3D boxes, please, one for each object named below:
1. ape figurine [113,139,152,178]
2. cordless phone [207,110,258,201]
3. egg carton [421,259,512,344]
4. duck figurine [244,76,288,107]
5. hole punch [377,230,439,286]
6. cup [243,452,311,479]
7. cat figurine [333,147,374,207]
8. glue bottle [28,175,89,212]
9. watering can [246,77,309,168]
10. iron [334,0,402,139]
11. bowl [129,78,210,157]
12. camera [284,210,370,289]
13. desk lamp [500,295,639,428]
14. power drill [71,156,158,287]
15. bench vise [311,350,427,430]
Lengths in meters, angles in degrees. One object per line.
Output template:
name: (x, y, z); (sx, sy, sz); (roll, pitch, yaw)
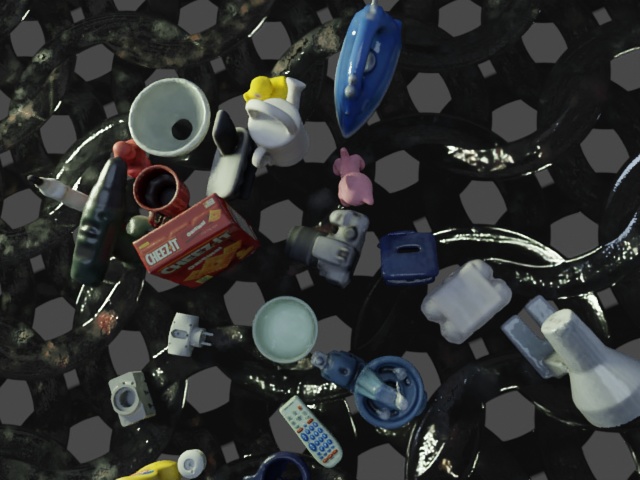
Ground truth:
ape figurine: (-0.384, -0.170, 1.153); (0.076, 0.092, 0.078); (9, 80, 9)
cordless phone: (-0.183, -0.157, 1.080); (0.094, 0.185, 0.148); (8, 80, 8)
egg carton: (0.263, 0.109, 1.037); (0.150, 0.069, 0.107); (-41, 77, -2)
duck figurine: (-0.108, -0.299, 1.149); (0.104, 0.086, 0.077); (-33, 77, 0)
hole punch: (0.160, 0.031, 1.052); (0.108, 0.091, 0.101); (-4, 79, 6)
cup: (-0.069, 0.414, 1.004); (0.117, 0.095, 0.092); (-6, 79, 6)
cat figurine: (0.061, -0.113, 1.078); (0.067, 0.118, 0.128); (-16, 78, 4)
glue bottle: (-0.508, -0.095, 1.112); (0.078, 0.173, 0.037); (22, 82, 11)
watering can: (-0.082, -0.222, 1.076); (0.100, 0.194, 0.173); (4, 80, 8)
iron: (0.081, -0.338, 1.106); (0.118, 0.141, 0.258); (14, 81, 9)
bowl: (-0.295, -0.238, 1.165); (0.167, 0.075, 0.167); (-1, 79, 6)
camera: (0.010, 0.004, 1.070); (0.136, 0.101, 0.143); (18, 82, 10)
desk lamp: (0.411, 0.189, 0.930); (0.118, 0.213, 0.203); (-40, 77, -2)
power drill: (-0.375, -0.021, 1.064); (0.075, 0.208, 0.230); (16, 81, 10)
bench vise: (0.079, 0.251, 0.954); (0.207, 0.220, 0.121); (5, 80, 8)
